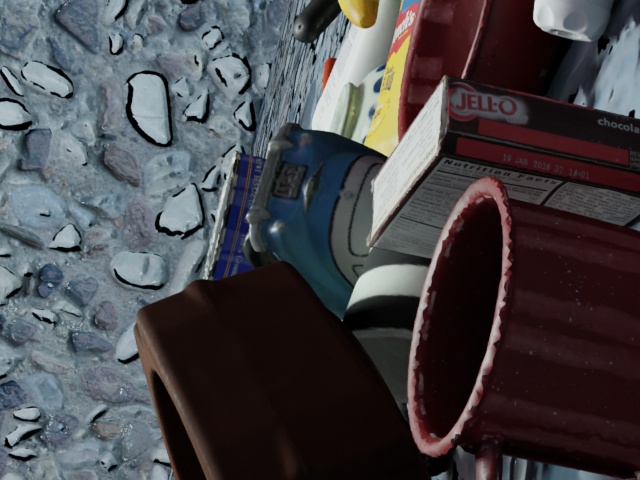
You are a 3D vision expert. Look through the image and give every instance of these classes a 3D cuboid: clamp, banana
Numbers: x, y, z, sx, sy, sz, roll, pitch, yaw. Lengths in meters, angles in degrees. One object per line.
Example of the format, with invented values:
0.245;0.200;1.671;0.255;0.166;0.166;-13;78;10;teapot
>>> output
0.054;-0.262;0.952;0.164;0.036;0.210;-27;-33;-54;clamp
0.037;-0.252;0.861;0.070;0.037;0.198;149;133;-68;banana

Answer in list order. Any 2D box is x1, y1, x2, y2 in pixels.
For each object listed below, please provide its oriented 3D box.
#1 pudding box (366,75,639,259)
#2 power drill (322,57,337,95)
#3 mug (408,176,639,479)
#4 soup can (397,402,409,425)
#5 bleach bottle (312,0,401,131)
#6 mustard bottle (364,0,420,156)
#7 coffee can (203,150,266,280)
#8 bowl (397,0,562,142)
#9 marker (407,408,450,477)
0.076;-0.021;0.447;0.114;0.090;0.039;122;159;-66;pudding box
0.007;-0.075;1.086;0.184;0.057;0.188;-87;13;-51;power drill
0.080;0.043;0.347;0.093;0.081;0.117;117;164;-58;mug
0.024;0.105;0.671;0.102;0.068;0.068;-96;20;-65;soup can
0.061;-0.192;0.903;0.102;0.068;0.251;-95;22;-61;bleach bottle
0.076;-0.133;0.723;0.096;0.058;0.191;-166;90;-82;mustard bottle
-0.005;0.001;0.769;0.103;0.140;0.103;-167;91;-82;coffee can
0.093;-0.114;0.591;0.162;0.055;0.162;-168;90;-81;bowl
0.059;0.094;0.621;0.121;0.020;0.020;-93;18;-62;marker
